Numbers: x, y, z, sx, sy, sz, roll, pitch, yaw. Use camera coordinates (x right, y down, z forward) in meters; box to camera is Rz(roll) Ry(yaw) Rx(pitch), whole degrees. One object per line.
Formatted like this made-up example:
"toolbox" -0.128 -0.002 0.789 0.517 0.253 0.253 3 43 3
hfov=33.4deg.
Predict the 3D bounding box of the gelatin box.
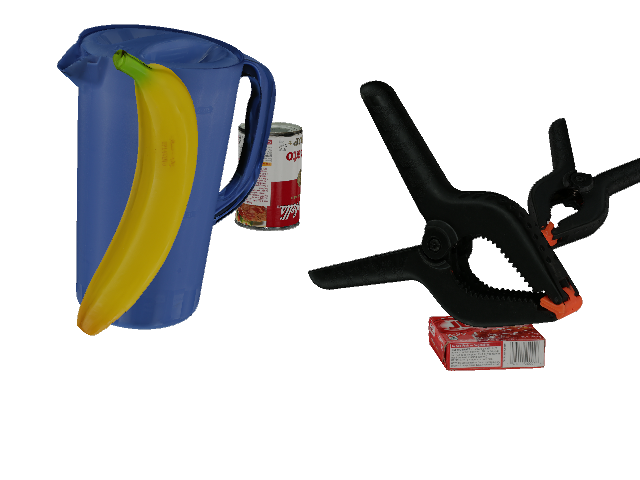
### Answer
"gelatin box" 0.145 0.088 0.941 0.089 0.030 0.073 -1 13 -5

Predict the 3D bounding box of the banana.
"banana" -0.112 -0.030 0.666 0.069 0.198 0.037 -7 34 -33

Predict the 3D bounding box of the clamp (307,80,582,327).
"clamp" 0.086 -0.011 0.736 0.210 0.165 0.036 23 25 34

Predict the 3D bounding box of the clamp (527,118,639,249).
"clamp" 0.255 -0.059 1.087 0.120 0.039 0.171 29 55 31

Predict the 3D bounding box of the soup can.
"soup can" -0.054 -0.068 1.103 0.068 0.102 0.068 3 16 -1

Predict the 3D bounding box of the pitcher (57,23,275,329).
"pitcher" -0.134 -0.053 0.903 0.149 0.243 0.145 13 24 9
